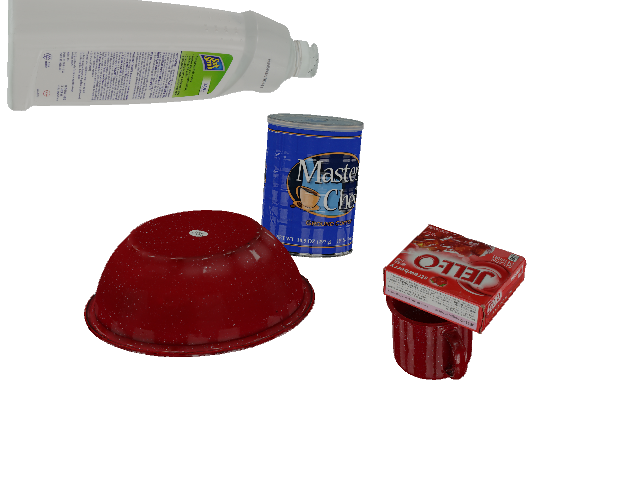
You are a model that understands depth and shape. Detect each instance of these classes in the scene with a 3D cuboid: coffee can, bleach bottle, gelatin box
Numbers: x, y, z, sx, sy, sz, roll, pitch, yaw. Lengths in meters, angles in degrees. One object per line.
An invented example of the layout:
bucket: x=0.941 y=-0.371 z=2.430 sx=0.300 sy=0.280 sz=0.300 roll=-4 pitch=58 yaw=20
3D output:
coffee can: x=-0.010 y=-0.061 z=1.147 sx=0.103 sy=0.140 sz=0.103 roll=4 pitch=11 yaw=-1
bleach bottle: x=-0.128 y=-0.150 z=0.880 sx=0.250 sy=0.068 sz=0.103 roll=1 pitch=-29 yaw=-16
gelatin box: x=0.105 y=0.028 z=0.835 sx=0.089 sy=0.030 sz=0.073 roll=21 pitch=41 yaw=28

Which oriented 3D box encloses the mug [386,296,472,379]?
mug: x=0.119 y=0.093 z=1.079 sx=0.093 sy=0.081 sz=0.117 roll=-17 pitch=38 yaw=-15

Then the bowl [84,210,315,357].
bowl: x=-0.085 y=0.020 z=0.740 sx=0.162 sy=0.055 sz=0.162 roll=-2 pitch=22 yaw=0
